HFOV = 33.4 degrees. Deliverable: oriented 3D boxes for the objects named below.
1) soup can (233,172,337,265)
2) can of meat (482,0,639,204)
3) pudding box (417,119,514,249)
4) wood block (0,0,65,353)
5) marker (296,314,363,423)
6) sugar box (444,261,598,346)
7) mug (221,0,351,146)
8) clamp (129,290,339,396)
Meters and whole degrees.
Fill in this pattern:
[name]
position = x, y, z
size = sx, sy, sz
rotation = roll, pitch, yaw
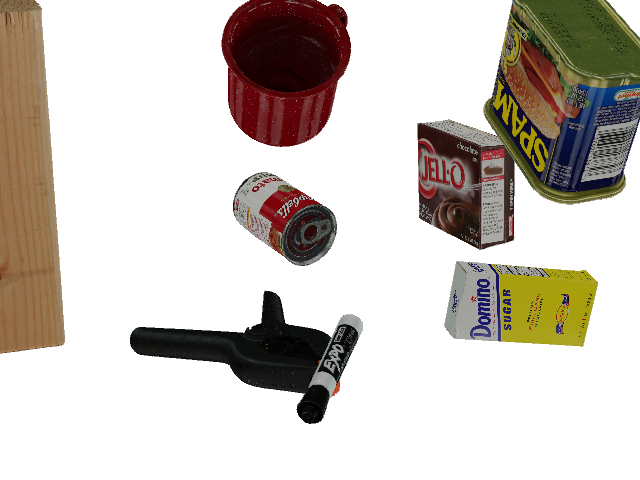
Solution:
[soup can]
position = -0.039, -0.024, 1.127
size = 0.068, 0.068, 0.102
rotation = 0, 23, -38
[can of meat]
position = 0.139, -0.086, 0.600
size = 0.057, 0.084, 0.102
rotation = -10, 46, -14
[pudding box]
position = 0.124, -0.051, 0.924
size = 0.039, 0.090, 0.114
rotation = -11, 20, -23
[wood block]
position = -0.210, -0.042, 0.640
size = 0.090, 0.206, 0.090
rotation = -6, 24, -19
[marker]
position = 0.007, 0.089, 0.749
size = 0.020, 0.020, 0.121
rotation = 0, 26, 17
[sugar box]
position = 0.251, 0.080, 1.339
size = 0.176, 0.093, 0.048
rotation = 3, 19, -13
[mug]
position = -0.021, -0.132, 0.804
size = 0.093, 0.117, 0.081
rotation = 36, -24, 11
[clamp]
position = -0.047, 0.091, 0.960
size = 0.210, 0.036, 0.164
rotation = 13, 23, 43
